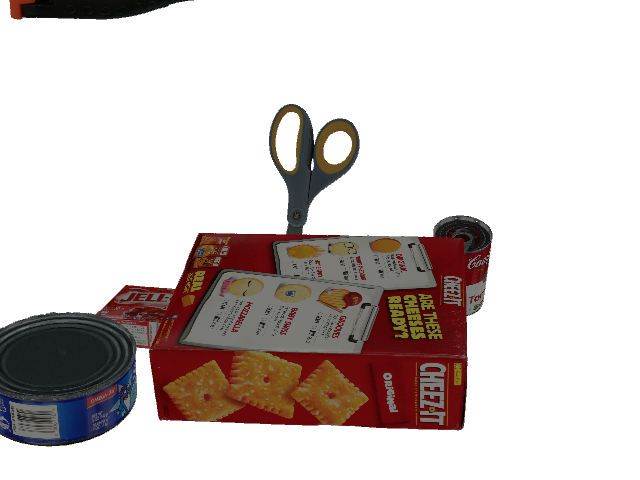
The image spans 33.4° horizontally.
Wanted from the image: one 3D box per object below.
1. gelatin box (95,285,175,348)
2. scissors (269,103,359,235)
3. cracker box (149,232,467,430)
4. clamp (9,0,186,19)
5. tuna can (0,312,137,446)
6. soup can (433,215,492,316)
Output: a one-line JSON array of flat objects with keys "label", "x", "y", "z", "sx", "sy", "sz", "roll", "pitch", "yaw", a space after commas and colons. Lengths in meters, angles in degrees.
[{"label": "gelatin box", "x": -0.144, "y": 0.067, "z": 0.937, "sx": 0.089, "sy": 0.030, "sz": 0.073, "roll": 4, "pitch": 20, "yaw": 12}, {"label": "scissors", "x": -0.004, "y": -0.033, "z": 1.023, "sx": 0.096, "sy": 0.202, "sz": 0.016, "roll": -7, "pitch": -3, "yaw": 4}, {"label": "cracker box", "x": -0.001, "y": 0.063, "z": 0.785, "sx": 0.214, "sy": 0.072, "sz": 0.164, "roll": 1, "pitch": 30, "yaw": 6}, {"label": "clamp", "x": -0.097, "y": -0.155, "z": 0.609, "sx": 0.171, "sy": 0.039, "sz": 0.120, "roll": -10, "pitch": 24, "yaw": -25}, {"label": "tuna can", "x": -0.144, "y": 0.075, "z": 0.587, "sx": 0.086, "sy": 0.034, "sz": 0.086, "roll": 2, "pitch": 27, "yaw": -1}, {"label": "soup can", "x": 0.163, "y": 0.031, "z": 1.255, "sx": 0.068, "sy": 0.102, "sz": 0.068, "roll": 0, "pitch": 38, "yaw": 0}]
